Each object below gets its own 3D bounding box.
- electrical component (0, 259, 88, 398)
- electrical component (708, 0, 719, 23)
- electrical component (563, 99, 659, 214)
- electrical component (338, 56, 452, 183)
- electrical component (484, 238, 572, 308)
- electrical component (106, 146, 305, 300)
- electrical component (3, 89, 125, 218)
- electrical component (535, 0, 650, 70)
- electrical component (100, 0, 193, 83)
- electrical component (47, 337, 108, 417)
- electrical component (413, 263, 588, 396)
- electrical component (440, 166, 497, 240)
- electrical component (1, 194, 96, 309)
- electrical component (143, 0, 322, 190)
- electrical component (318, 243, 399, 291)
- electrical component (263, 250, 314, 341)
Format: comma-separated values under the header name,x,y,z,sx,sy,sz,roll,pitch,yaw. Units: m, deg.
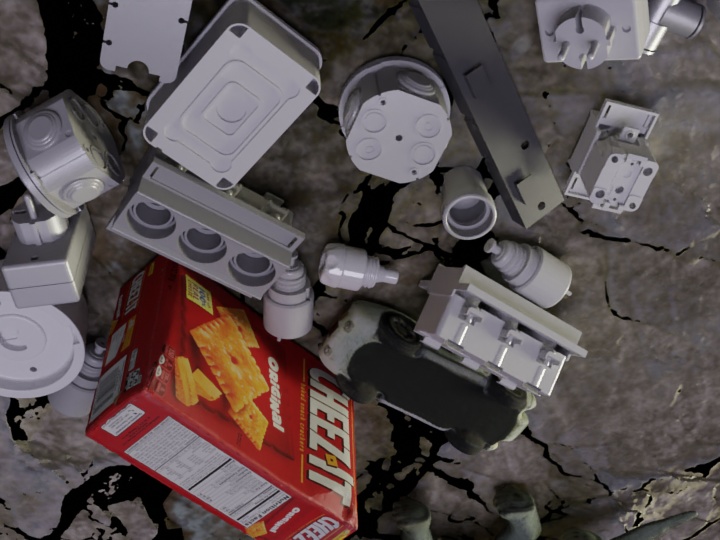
name,x,y,z,sx,sy,sz,roll,pitch,yaw
electrical component,-0.265,0.040,0.840,0.108,0.060,0.108,-2,128,-2
electrical component,0.271,-0.178,0.698,0.056,0.089,0.050,-4,126,-1
electrical component,0.185,-0.078,0.782,0.042,0.063,0.081,10,125,-12
electrical component,0.026,-0.105,0.759,0.080,0.051,0.080,-2,126,-2
electrical component,0.131,-0.001,0.849,0.078,0.040,0.040,30,119,-23
electrical component,-0.111,-0.037,0.788,0.121,0.063,0.078,27,132,-21
electrical component,-0.205,-0.081,0.745,0.051,0.080,0.080,-27,124,9
electrical component,0.149,-0.157,0.702,0.066,0.076,0.047,3,130,25
electrical component,-0.134,-0.177,0.693,0.050,0.055,0.089,11,124,-12
electrical component,-0.228,0.087,0.890,0.040,0.040,0.078,24,121,-20
electrical component,0.108,0.050,0.860,0.121,0.079,0.063,29,80,-22
electrical component,0.079,-0.051,0.805,0.040,0.046,0.040,-2,126,-2
electrical component,-0.229,-0.028,0.779,0.047,0.083,0.075,-7,126,1
electrical component,-0.087,-0.122,0.735,0.078,0.057,0.113,34,117,-25
electrical component,0.000,0.000,0.845,0.061,0.035,0.035,11,125,-14
electrical component,-0.056,0.018,0.851,0.040,0.040,0.078,1,126,-5
